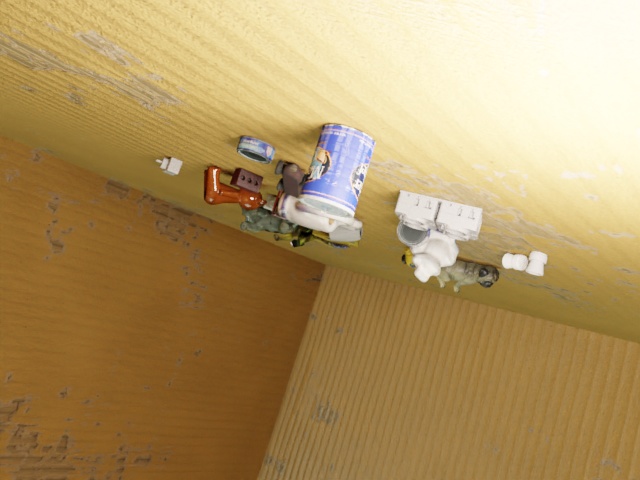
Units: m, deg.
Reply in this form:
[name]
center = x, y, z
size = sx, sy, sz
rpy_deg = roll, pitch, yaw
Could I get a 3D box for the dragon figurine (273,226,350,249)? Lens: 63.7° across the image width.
[dragon figurine]
center = -0.058, -0.037, 2.250
size = 0.411, 0.121, 0.244
rpy_deg = 19, -169, 6

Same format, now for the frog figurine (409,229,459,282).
[frog figurine]
center = 0.321, 0.046, 1.469
size = 0.137, 0.160, 0.122
rpy_deg = 20, 174, -13

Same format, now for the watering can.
[watering can]
center = 0.005, -0.079, 1.565
size = 0.225, 0.104, 0.346
rpy_deg = 17, 180, 18
